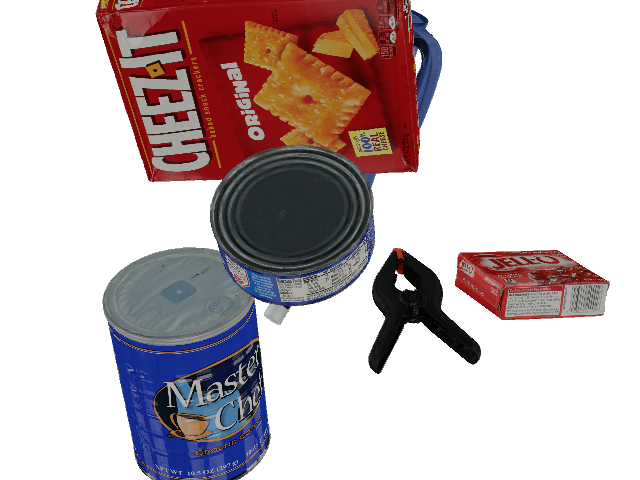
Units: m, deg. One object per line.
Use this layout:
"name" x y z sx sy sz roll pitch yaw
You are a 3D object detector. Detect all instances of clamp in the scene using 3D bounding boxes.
"clamp" 0.111 0.078 1.180 0.120 0.171 0.039 5 -43 -5

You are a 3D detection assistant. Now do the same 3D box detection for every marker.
"marker" -0.015 0.025 1.015 0.020 0.121 0.020 29 -16 9

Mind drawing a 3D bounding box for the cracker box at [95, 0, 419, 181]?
"cracker box" -0.038 -0.124 0.783 0.214 0.072 0.164 -2 -44 8

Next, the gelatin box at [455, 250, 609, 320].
"gelatin box" 0.155 0.031 0.789 0.089 0.030 0.073 -1 18 -19

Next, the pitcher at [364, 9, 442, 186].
"pitcher" 0.037 -0.155 1.223 0.145 0.243 0.149 10 22 -11

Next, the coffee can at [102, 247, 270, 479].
"coffee can" -0.092 0.091 0.755 0.103 0.140 0.103 -3 34 2

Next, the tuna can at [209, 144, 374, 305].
"tuna can" -0.014 -0.008 0.567 0.086 0.086 0.034 0 -37 7
